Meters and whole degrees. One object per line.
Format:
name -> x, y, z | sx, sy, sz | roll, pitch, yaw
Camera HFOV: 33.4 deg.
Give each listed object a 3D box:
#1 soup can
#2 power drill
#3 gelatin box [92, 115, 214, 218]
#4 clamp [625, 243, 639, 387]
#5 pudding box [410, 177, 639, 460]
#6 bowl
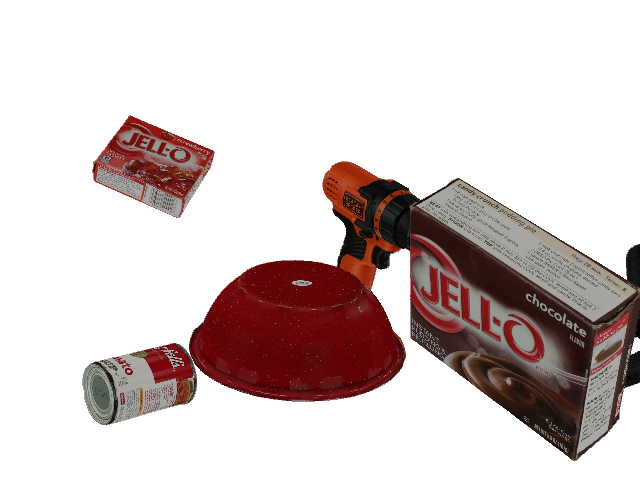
soup can -> -0.192, 0.152, 1.133 | 0.102, 0.068, 0.069 | -10, 6, -41
power drill -> 0.061, 0.032, 1.069 | 0.057, 0.188, 0.185 | -9, 29, -32
gelatin box -> -0.152, -0.069, 0.973 | 0.089, 0.030, 0.073 | 24, 46, 2
clamp -> 0.298, 0.067, 0.975 | 0.171, 0.039, 0.120 | -35, 39, -26
pudding box -> 0.091, 0.035, 0.502 | 0.039, 0.090, 0.114 | -34, 49, -28
bowl -> -0.016, 0.056, 0.788 | 0.162, 0.055, 0.162 | 3, 20, -1
